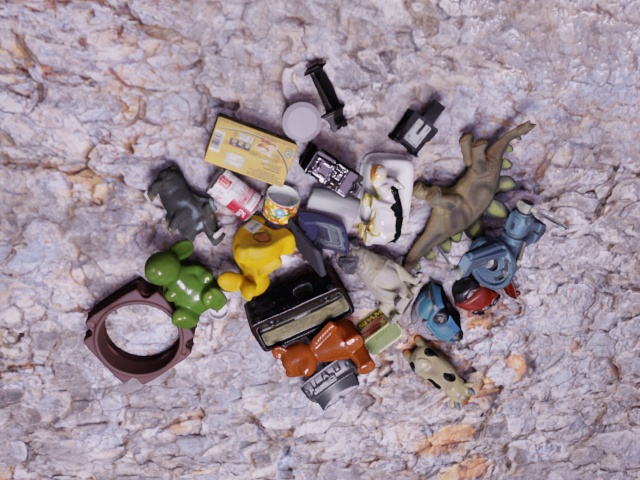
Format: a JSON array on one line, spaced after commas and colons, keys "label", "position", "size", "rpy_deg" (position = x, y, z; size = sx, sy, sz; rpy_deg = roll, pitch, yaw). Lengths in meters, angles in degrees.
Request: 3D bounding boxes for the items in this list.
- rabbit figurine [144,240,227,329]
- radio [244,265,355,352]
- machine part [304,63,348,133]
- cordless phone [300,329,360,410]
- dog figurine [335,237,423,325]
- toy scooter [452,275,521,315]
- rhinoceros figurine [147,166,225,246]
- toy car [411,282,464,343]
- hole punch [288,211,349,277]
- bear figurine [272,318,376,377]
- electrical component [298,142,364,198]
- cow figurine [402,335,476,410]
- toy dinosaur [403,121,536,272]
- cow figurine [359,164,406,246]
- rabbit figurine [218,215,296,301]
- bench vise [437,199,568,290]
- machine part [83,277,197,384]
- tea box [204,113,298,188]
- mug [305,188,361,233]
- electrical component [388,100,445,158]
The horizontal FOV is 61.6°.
[{"label": "rabbit figurine", "position": [-0.286, 0.071, 1.105], "size": [0.121, 0.159, 0.170], "rpy_deg": [-28, 135, 13]}, {"label": "radio", "position": [-0.047, 0.152, 1.197], "size": [0.230, 0.073, 0.131], "rpy_deg": [-25, 143, -2]}, {"label": "machine part", "position": [0.015, -0.289, 1.090], "size": [0.039, 0.084, 0.138], "rpy_deg": [-18, 102, 34]}, {"label": "cordless phone", "position": [-0.002, 0.297, 1.290], "size": [0.146, 0.089, 0.184], "rpy_deg": [-35, 100, 2]}, {"label": "dog figurine", "position": [0.125, 0.087, 1.229], "size": [0.121, 0.191, 0.172], "rpy_deg": [-44, 154, -29]}, {"label": "toy scooter", "position": [0.414, 0.118, 1.295], "size": [0.184, 0.075, 0.135], "rpy_deg": [-43, 112, 1]}, {"label": "rhinoceros figurine", "position": [-0.275, -0.063, 1.116], "size": [0.112, 0.073, 0.190], "rpy_deg": [-38, 109, -7]}, {"label": "toy car", "position": [0.271, 0.184, 1.285], "size": [0.103, 0.109, 0.161], "rpy_deg": [-24, 125, 22]}, {"label": "hole punch", "position": [-0.002, -0.003, 1.139], "size": [0.092, 0.116, 0.142], "rpy_deg": [-39, 150, -12]}, {"label": "bear figurine", "position": [0.003, 0.257, 1.196], "size": [0.196, 0.132, 0.120], "rpy_deg": [-26, 120, -6]}, {"label": "electrical component", "position": [0.025, -0.141, 1.115], "size": [0.134, 0.115, 0.058], "rpy_deg": [30, 103, -16]}, {"label": "cow figurine", "position": [0.302, 0.332, 1.319], "size": [0.195, 0.127, 0.085], "rpy_deg": [39, 102, -17]}, {"label": "toy dinosaur", "position": [0.305, -0.071, 1.196], "size": [0.198, 0.105, 0.471], "rpy_deg": [34, 111, -23]}, {"label": "cow figurine", "position": [0.139, -0.073, 1.116], "size": [0.098, 0.068, 0.167], "rpy_deg": [2, 111, -13]}, {"label": "rabbit figurine", "position": [-0.135, 0.060, 1.141], "size": [0.122, 0.162, 0.173], "rpy_deg": [23, 134, 9]}, {"label": "bench vise", "position": [0.372, 0.024, 1.137], "size": [0.240, 0.129, 0.223], "rpy_deg": [-16, 144, -32]}, {"label": "machine part", "position": [-0.390, 0.200, 1.174], "size": [0.201, 0.087, 0.200], "rpy_deg": [-34, 111, 1]}, {"label": "tea box", "position": [-0.141, -0.183, 1.095], "size": [0.169, 0.068, 0.098], "rpy_deg": [20, 105, -17]}, {"label": "mug", "position": [0.020, -0.064, 1.167], "size": [0.107, 0.081, 0.109], "rpy_deg": [23, 138, -7]}, {"label": "electrical component", "position": [0.211, -0.245, 1.147], "size": [0.075, 0.048, 0.119], "rpy_deg": [30, 101, -19]}]
